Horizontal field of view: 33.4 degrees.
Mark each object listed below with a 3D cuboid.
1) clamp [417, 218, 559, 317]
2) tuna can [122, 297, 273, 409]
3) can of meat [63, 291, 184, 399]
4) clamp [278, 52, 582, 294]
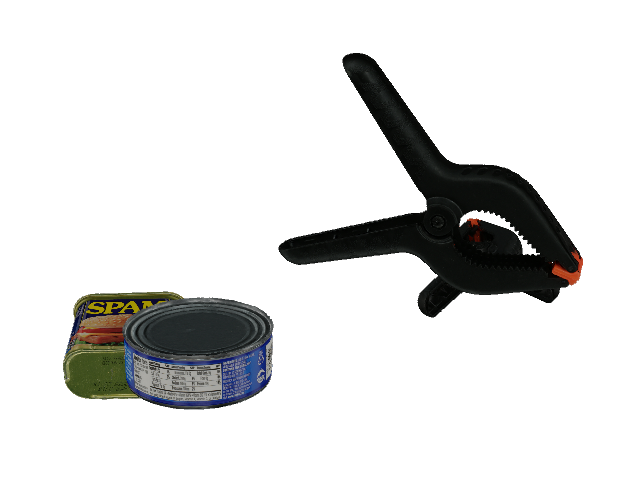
[{"bbox_3d":[0.157,0.022,0.975,0.120,0.039,0.171,1,26,12],"label":"clamp"},{"bbox_3d":[-0.070,0.064,0.612,0.086,0.034,0.086,0,18,0],"label":"tuna can"},{"bbox_3d":[-0.165,0.090,0.912,0.102,0.057,0.084,-1,29,-2],"label":"can of meat"},{"bbox_3d":[0.082,-0.029,0.730,0.210,0.165,0.036,18,28,11],"label":"clamp"}]
